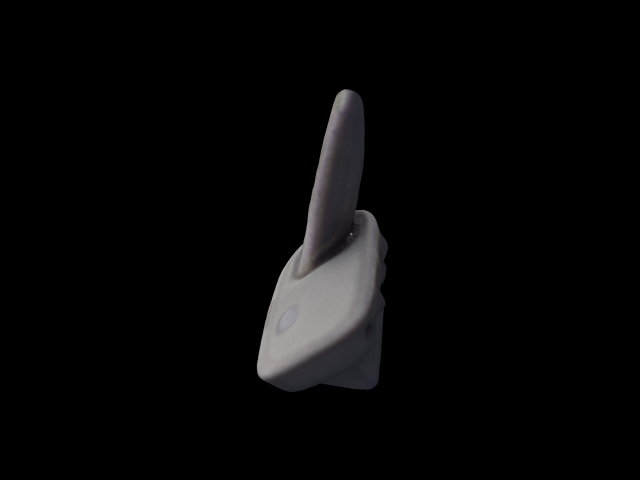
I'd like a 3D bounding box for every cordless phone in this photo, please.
[{"bbox_3d":[0.004,0.001,0.400,0.094,0.185,0.147,2,36,3],"label":"cordless phone"}]
